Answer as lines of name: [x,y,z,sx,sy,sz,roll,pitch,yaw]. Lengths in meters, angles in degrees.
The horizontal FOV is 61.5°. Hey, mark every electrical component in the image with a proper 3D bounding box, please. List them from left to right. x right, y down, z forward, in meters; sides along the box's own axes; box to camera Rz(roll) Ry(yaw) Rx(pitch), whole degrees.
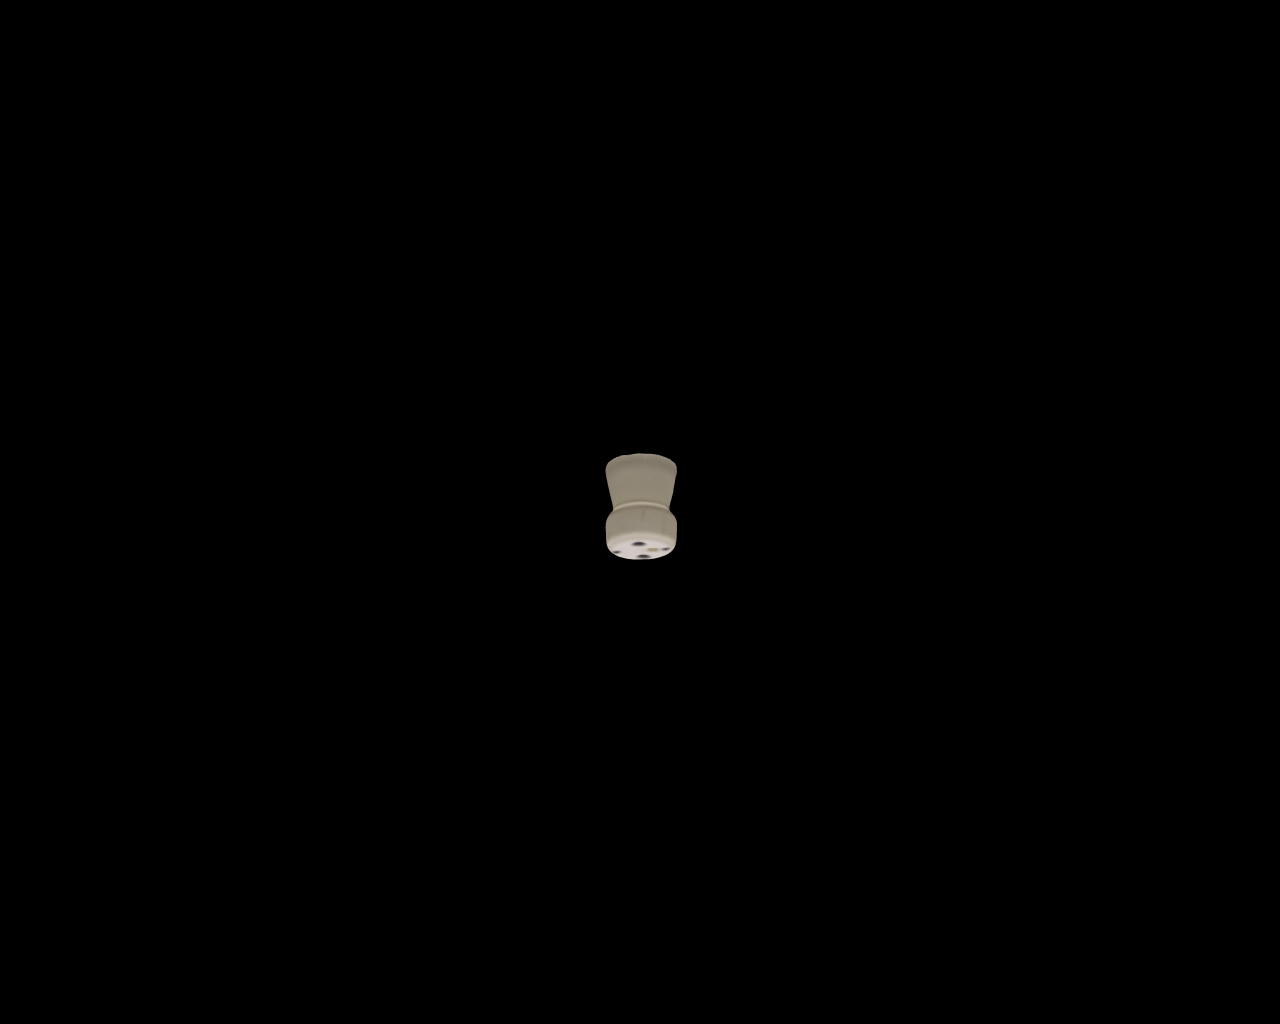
electrical component: [0.001,-0.003,0.650,0.045,0.055,0.044,0,-22,0]
